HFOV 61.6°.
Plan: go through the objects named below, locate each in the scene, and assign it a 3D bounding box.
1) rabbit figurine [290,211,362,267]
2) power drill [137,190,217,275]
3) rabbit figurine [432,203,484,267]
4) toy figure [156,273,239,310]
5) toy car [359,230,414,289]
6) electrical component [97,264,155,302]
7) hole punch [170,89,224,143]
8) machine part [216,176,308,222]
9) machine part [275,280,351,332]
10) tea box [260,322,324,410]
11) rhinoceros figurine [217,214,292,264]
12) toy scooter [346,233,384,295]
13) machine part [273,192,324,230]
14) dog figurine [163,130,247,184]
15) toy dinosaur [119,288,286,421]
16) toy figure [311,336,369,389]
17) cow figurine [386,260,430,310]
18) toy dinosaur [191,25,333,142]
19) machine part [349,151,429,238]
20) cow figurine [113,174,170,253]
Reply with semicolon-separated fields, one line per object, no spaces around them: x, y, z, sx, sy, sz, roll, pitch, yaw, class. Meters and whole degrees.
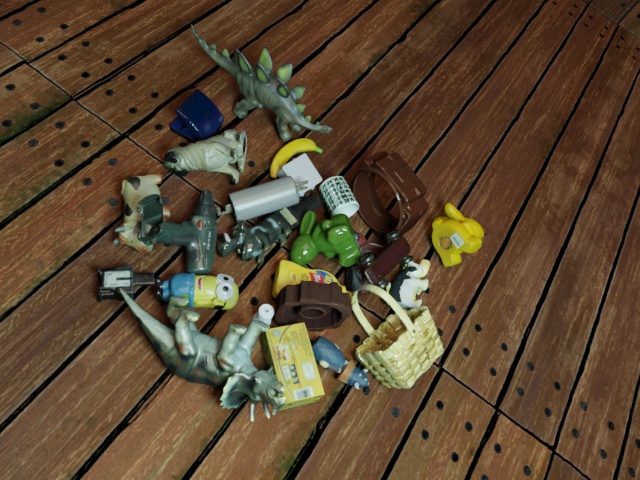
-0.003;-0.004;1.337;0.170;0.121;0.159;-22;46;8;rabbit figurine
-0.319;-0.037;1.234;0.086;0.207;0.232;-14;69;22;power drill
0.386;-0.018;1.504;0.173;0.121;0.162;-16;57;-41;rabbit figurine
-0.274;0.115;1.207;0.180;0.089;0.082;0;75;-9;toy figure
0.161;0.050;1.320;0.202;0.053;0.089;-38;103;-45;toy car
-0.428;0.093;1.184;0.119;0.047;0.075;-4;63;-21;electrical component
-0.326;-0.326;1.442;0.116;0.092;0.142;31;52;-4;hole punch
-0.143;-0.103;1.357;0.243;0.079;0.079;-20;69;-14;machine part
-0.018;0.151;1.219;0.179;0.179;0.056;8;56;-14;machine part
-0.064;0.277;1.188;0.098;0.068;0.170;-5;62;-22;tea box
-0.161;-0.006;1.318;0.190;0.073;0.112;-29;75;-30;rhinoceros figurine
0.132;0.062;1.378;0.135;0.075;0.184;8;54;-16;toy scooter
-0.052;-0.080;1.420;0.084;0.039;0.139;43;58;18;machine part
-0.295;-0.233;1.396;0.191;0.121;0.172;7;31;3;dog figurine
-0.244;0.238;1.118;0.405;0.131;0.192;17;94;9;toy dinosaur
0.045;0.283;1.228;0.154;0.058;0.064;41;73;2;toy figure
0.225;0.111;1.387;0.098;0.068;0.167;23;55;3;cow figurine
-0.166;-0.425;1.484;0.472;0.198;0.105;30;51;4;toy dinosaur
0.175;-0.113;1.416;0.087;0.201;0.201;-28;73;-28;machine part
-0.422;-0.061;1.255;0.127;0.085;0.195;-5;65;-28;cow figurine
